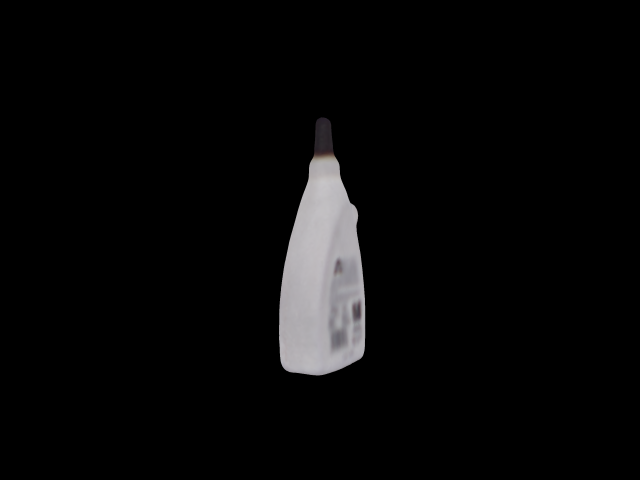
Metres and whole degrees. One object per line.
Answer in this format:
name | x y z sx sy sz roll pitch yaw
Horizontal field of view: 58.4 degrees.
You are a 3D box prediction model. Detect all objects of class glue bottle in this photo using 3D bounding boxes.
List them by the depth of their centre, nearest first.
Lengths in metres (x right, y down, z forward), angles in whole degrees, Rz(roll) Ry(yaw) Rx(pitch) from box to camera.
glue bottle | 0.004 0.001 0.400 0.037 0.173 0.078 0 0 29
